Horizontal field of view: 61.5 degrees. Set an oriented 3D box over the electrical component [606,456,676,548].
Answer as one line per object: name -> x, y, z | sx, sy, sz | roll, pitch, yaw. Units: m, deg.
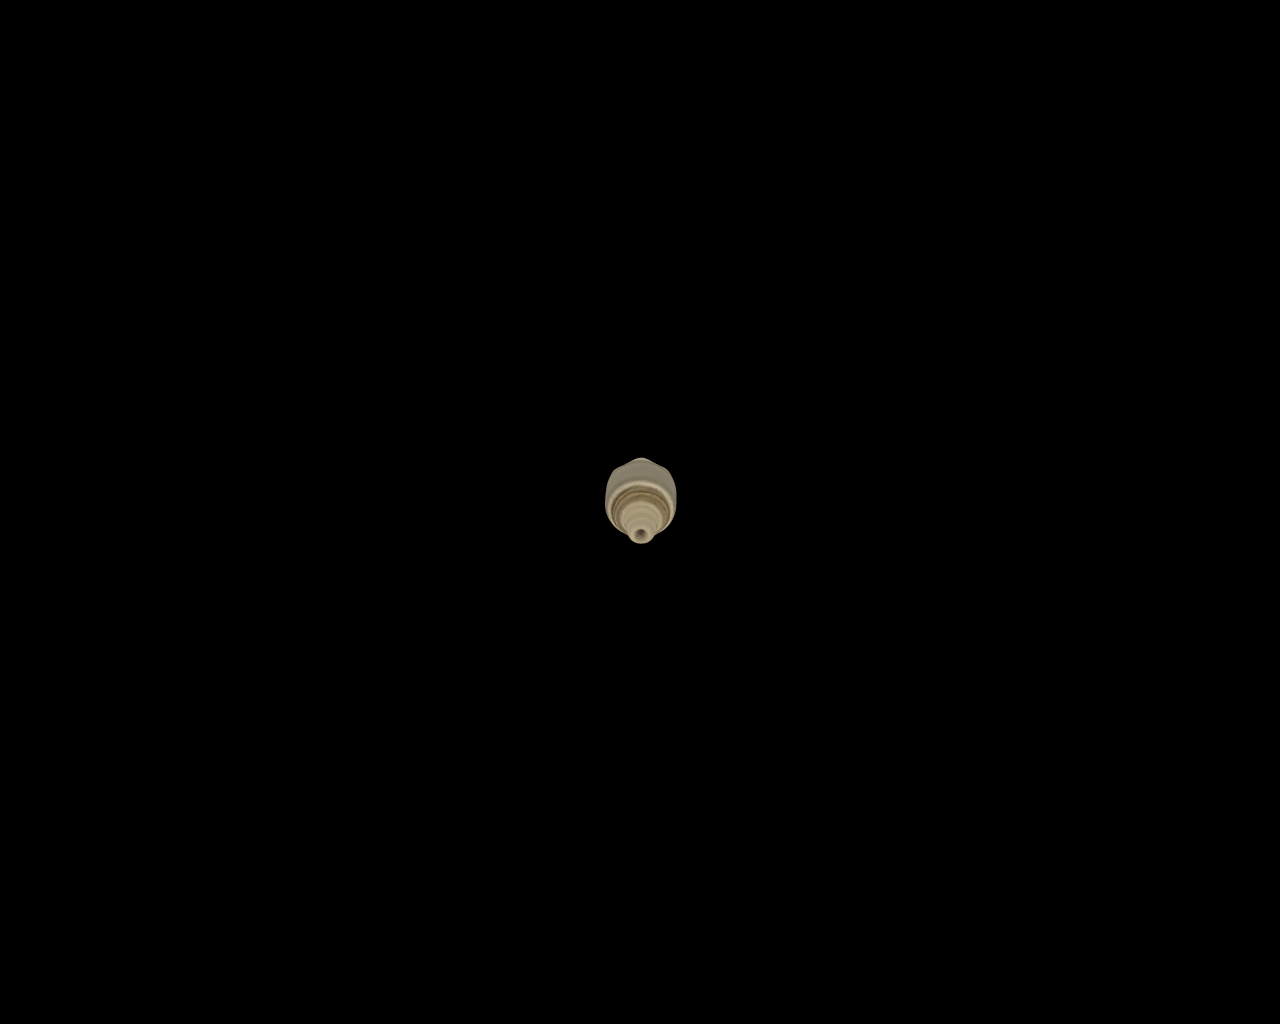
electrical component -> 0.001, -0.003, 0.650 | 0.043, 0.043, 0.062 | 0, 32, 0
